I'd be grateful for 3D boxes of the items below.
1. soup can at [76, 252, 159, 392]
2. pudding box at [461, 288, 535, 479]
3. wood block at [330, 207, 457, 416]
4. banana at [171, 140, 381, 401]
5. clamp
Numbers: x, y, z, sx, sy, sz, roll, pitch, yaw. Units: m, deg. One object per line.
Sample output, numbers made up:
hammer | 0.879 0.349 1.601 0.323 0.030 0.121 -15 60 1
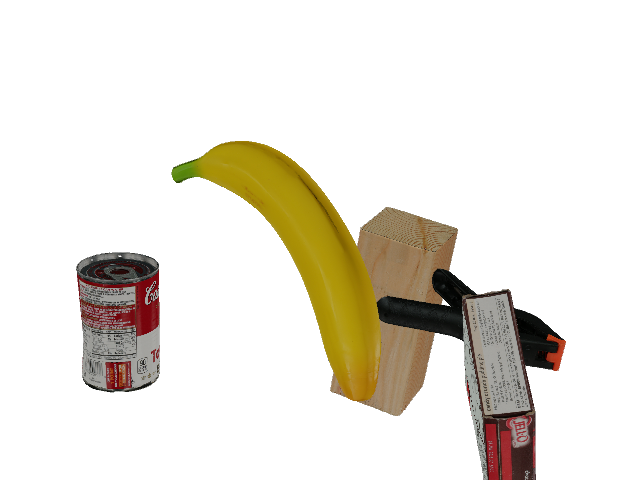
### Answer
soup can | -0.170 0.069 0.901 0.068 0.102 0.068 2 19 -1
pudding box | 0.123 0.104 0.738 0.039 0.090 0.113 -7 43 3
wood block | 0.083 0.080 1.213 0.090 0.206 0.090 18 24 19
banana | -0.014 0.003 0.643 0.037 0.198 0.070 -8 -38 -50
clamp | 0.148 0.071 0.992 0.172 0.039 0.120 21 31 21
